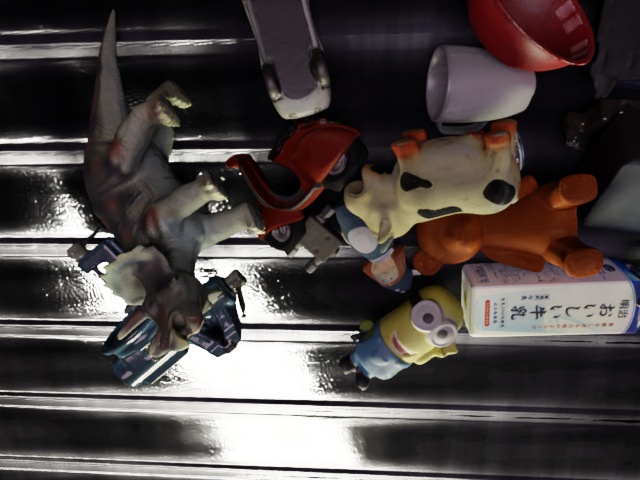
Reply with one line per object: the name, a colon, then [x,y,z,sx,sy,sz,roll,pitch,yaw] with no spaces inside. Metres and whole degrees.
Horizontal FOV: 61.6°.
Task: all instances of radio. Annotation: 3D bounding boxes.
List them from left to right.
radio: [0.418,-0.060,0.595,0.230,0.073,0.131,9,150,3]

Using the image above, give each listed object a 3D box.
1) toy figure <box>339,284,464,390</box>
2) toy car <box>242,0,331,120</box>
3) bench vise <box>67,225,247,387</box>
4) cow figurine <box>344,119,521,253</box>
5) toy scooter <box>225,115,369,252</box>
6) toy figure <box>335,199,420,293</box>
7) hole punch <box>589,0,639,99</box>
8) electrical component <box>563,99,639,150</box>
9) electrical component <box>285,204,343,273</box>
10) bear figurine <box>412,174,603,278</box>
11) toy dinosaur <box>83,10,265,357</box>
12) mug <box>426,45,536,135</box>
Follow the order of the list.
toy figure: [0.109,0.127,0.724,0.082,0.089,0.180,36,120,-24]
toy car: [-0.041,-0.236,0.596,0.074,0.056,0.201,-15,96,4]
bench vise: [-0.222,0.079,0.715,0.223,0.129,0.240,-36,108,14]
cow figurine: [0.119,-0.057,0.596,0.195,0.085,0.127,-4,110,24]
toy scooter: [-0.038,-0.086,0.656,0.135,0.075,0.184,42,107,2]
toy figure: [0.073,0.011,0.695,0.064,0.058,0.154,-7,120,55]
hole punch: [0.355,-0.215,0.565,0.116,0.092,0.142,12,102,30]
electrical component: [0.334,-0.127,0.612,0.102,0.078,0.045,4,88,-3]
electrical component: [-0.001,-0.002,0.712,0.063,0.021,0.094,38,109,-10]
bear figurine: [0.207,-0.014,0.637,0.196,0.132,0.120,-4,95,1]
toy dinosaur: [-0.205,-0.057,0.620,0.192,0.131,0.405,-34,73,8]
mug: [0.180,-0.163,0.607,0.107,0.081,0.109,0,135,-3]
